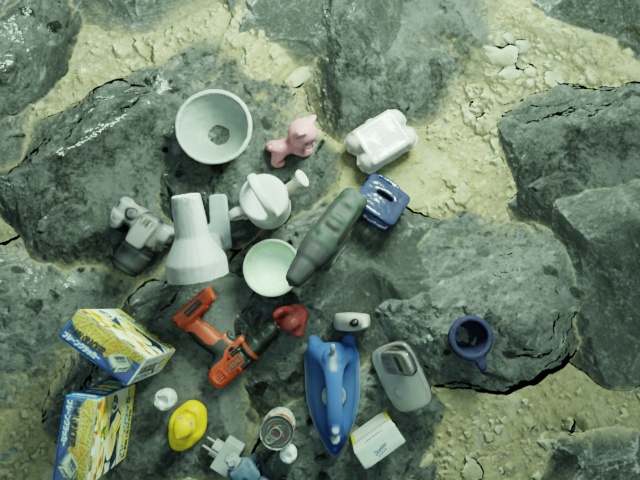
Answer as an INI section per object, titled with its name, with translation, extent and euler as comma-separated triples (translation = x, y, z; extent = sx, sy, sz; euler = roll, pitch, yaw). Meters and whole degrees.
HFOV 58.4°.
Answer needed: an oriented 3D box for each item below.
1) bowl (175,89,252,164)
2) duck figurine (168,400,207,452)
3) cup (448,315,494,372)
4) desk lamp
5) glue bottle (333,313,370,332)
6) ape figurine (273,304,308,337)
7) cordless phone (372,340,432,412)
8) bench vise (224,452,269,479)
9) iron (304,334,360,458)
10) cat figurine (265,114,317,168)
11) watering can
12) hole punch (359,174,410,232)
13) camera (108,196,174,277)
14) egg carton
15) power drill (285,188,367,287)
[bowl]
translation = -0.227, -0.239, 1.256
extent = 0.167, 0.074, 0.167
euler = 0, 84, -1
[duck figurine]
translation = -0.279, 0.388, 1.179
extent = 0.077, 0.086, 0.105
euler = 25, 84, 2
[cup]
translation = 0.312, 0.215, 1.200
extent = 0.091, 0.095, 0.118
euler = -22, 84, -3
[desk lamp]
translation = -0.248, -0.007, 1.160
extent = 0.118, 0.213, 0.203
euler = -8, 84, -1
[glue bottle]
translation = 0.068, 0.167, 1.164
extent = 0.078, 0.173, 0.037
euler = -3, 83, -1
[ape figurine]
translation = -0.060, 0.170, 1.203
extent = 0.076, 0.092, 0.078
euler = -29, 84, -3
[cordless phone]
translation = 0.173, 0.277, 1.147
extent = 0.094, 0.185, 0.147
euler = -27, 84, -3
[bench vise]
translation = -0.125, 0.517, 1.099
extent = 0.207, 0.219, 0.121
euler = 35, 85, 4
[iron]
translation = 0.029, 0.323, 1.162
extent = 0.118, 0.141, 0.258
euler = -3, 84, -1
[cat figurine]
translation = -0.057, -0.217, 1.233
extent = 0.128, 0.117, 0.067
euler = -24, 84, -3
[watering can]
translation = -0.109, -0.090, 1.180
extent = 0.101, 0.194, 0.173
euler = 41, 85, 4
[hole punch]
translation = 0.131, -0.086, 1.234
extent = 0.108, 0.091, 0.101
euler = 34, 84, 3
[camera]
translation = -0.394, -0.002, 1.214
extent = 0.143, 0.101, 0.137
euler = 33, 84, 3
[egg carton]
translation = 0.133, -0.218, 1.260
extent = 0.150, 0.069, 0.107
euler = -33, 85, -4
[power drill]
translation = 0.011, 0.004, 1.164
extent = 0.075, 0.208, 0.230
euler = 34, 84, 4
